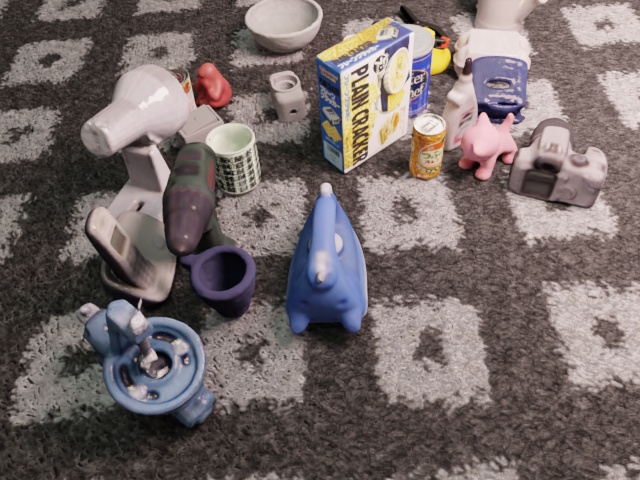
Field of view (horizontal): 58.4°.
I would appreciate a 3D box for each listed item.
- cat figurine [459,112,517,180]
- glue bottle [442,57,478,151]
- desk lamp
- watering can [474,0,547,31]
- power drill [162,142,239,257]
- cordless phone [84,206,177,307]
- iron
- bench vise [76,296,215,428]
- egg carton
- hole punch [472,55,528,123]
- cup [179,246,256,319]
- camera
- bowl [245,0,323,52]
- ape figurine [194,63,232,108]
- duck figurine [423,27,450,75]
[{"bbox_3d":[0.282,-0.167,0.961,0.128,0.118,0.067,-35,57,-22],"label":"cat figurine"},{"bbox_3d":[0.242,-0.237,0.984,0.078,0.173,0.037,-38,58,-23],"label":"glue bottle"},{"bbox_3d":[-0.292,-0.144,0.922,0.117,0.214,0.203,13,54,14],"label":"desk lamp"},{"bbox_3d":[0.394,-0.530,1.193,0.172,0.194,0.101,19,55,18],"label":"watering can"},{"bbox_3d":[-0.169,-0.019,0.817,0.075,0.209,0.229,-7,51,-2],"label":"power drill"},{"bbox_3d":[-0.275,-0.002,0.826,0.094,0.185,0.147,-5,51,1],"label":"cordless phone"},{"bbox_3d":[0.008,0.003,0.830,0.118,0.141,0.258,-2,52,3],"label":"iron"},{"bbox_3d":[-0.236,0.133,0.694,0.207,0.220,0.121,13,54,14],"label":"bench vise"},{"bbox_3d":[0.344,-0.370,1.149,0.150,0.069,0.107,7,52,9],"label":"egg carton"},{"bbox_3d":[0.331,-0.279,1.064,0.108,0.091,0.101,4,52,8],"label":"hole punch"},{"bbox_3d":[-0.144,0.065,0.821,0.117,0.095,0.092,18,55,17],"label":"cup"},{"bbox_3d":[0.397,-0.143,0.945,0.143,0.101,0.137,15,54,15],"label":"camera"},{"bbox_3d":[-0.075,-0.459,1.246,0.167,0.075,0.167,-2,51,3],"label":"bowl"},{"bbox_3d":[-0.215,-0.305,1.122,0.076,0.092,0.077,-18,52,-10],"label":"ape figurine"},{"bbox_3d":[0.214,-0.388,1.162,0.104,0.086,0.077,5,52,8],"label":"duck figurine"}]
